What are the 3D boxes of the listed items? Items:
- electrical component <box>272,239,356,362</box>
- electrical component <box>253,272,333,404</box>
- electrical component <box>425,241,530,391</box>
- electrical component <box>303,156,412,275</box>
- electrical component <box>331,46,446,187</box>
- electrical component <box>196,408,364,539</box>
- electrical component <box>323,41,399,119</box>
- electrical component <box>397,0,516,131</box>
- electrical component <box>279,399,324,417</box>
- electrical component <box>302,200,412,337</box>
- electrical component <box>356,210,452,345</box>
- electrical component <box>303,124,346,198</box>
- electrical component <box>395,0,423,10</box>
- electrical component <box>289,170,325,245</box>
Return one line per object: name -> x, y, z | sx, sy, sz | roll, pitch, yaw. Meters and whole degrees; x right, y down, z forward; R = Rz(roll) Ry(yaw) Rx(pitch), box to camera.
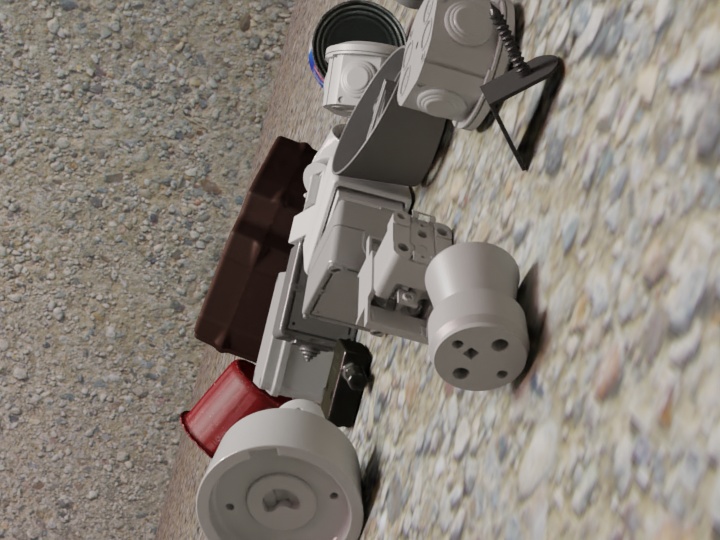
electrical component -> -0.035, 0.029, 0.893 | 0.061, 0.062, 0.096 | 151, 132, -76
electrical component -> -0.055, 0.059, 0.976 | 0.078, 0.057, 0.113 | 176, 107, -79
electrical component -> 0.053, 0.021, 0.487 | 0.055, 0.045, 0.045 | -89, 16, -49
electrical component -> -0.005, -0.027, 0.809 | 0.061, 0.062, 0.096 | -99, 25, -65
electrical component -> 0.024, -0.106, 0.752 | 0.099, 0.064, 0.099 | -166, 90, -80
electrical component -> -0.050, 0.142, 0.715 | 0.060, 0.108, 0.108 | -83, 11, -63
electrical component -> 0.010, -0.146, 0.844 | 0.080, 0.080, 0.051 | -178, 96, -79
electrical component -> 0.057, -0.127, 0.639 | 0.080, 0.051, 0.080 | -166, 90, -80
electrical component -> -0.052, 0.136, 0.897 | 0.062, 0.048, 0.048 | 113, 168, -71
electrical component -> 0.000, 0.000, 0.747 | 0.096, 0.062, 0.061 | 120, 161, -57
electrical component -> 0.028, 0.002, 0.654 | 0.081, 0.042, 0.063 | -89, 18, -49
electrical component -> -0.027, -0.088, 1.001 | 0.079, 0.044, 0.077 | -33, -29, -51
electrical component -> 0.050, -0.241, 0.852 | 0.055, 0.045, 0.045 | 121, 160, -56
electrical component -> -0.021, -0.046, 0.925 | 0.096, 0.061, 0.061 | 146, 137, -75
